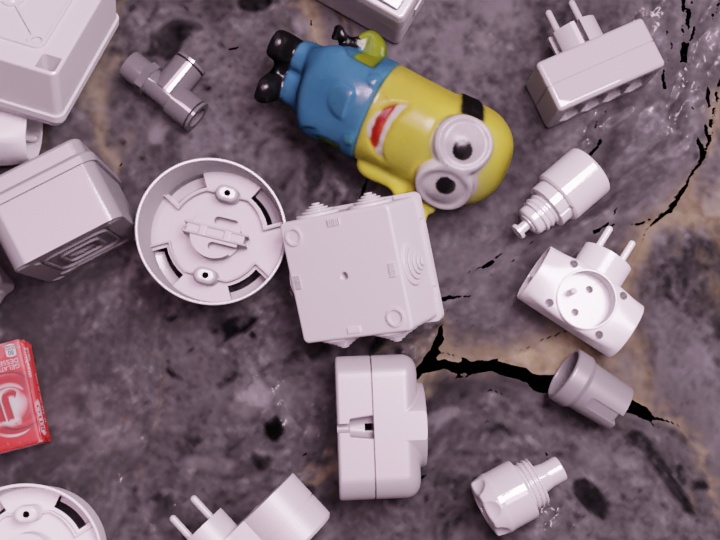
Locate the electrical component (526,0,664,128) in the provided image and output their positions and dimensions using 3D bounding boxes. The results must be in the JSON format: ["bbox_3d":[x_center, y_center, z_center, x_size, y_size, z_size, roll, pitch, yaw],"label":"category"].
[{"bbox_3d":[0.159,-0.157,0.771,0.083,0.047,0.075,-24,83,-5],"label":"electrical component"}]

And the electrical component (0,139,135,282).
[{"bbox_3d":[-0.196,-0.037,0.712,0.078,0.113,0.057,-28,88,-5],"label":"electrical component"}]

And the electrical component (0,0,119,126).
[{"bbox_3d":[-0.235,-0.166,0.735,0.109,0.056,0.108,17,55,0],"label":"electrical component"}]

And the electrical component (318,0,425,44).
[{"bbox_3d":[0.003,-0.217,0.767,0.096,0.061,0.061,30,83,2],"label":"electrical component"}]

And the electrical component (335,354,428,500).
[{"bbox_3d":[0.014,0.106,0.730,0.059,0.053,0.095,-2,83,-2],"label":"electrical component"}]

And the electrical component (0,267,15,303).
[{"bbox_3d":[-0.299,0.004,0.736,0.100,0.048,0.099,-40,86,-6],"label":"electrical component"}]

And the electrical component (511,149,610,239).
[{"bbox_3d":[0.140,-0.051,0.761,0.078,0.040,0.040,-40,86,-6],"label":"electrical component"}]

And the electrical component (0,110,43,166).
[{"bbox_3d":[-0.268,-0.084,0.746,0.077,0.043,0.079,5,68,-1],"label":"electrical component"}]

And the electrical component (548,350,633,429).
[{"bbox_3d":[0.160,0.084,0.746,0.046,0.040,0.040,32,83,-3],"label":"electrical component"}]

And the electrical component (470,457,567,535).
[{"bbox_3d":[0.110,0.149,0.733,0.062,0.043,0.043,-27,85,-6],"label":"electrical component"}]

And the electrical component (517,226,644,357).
[{"bbox_3d":[0.163,0.007,0.752,0.077,0.044,0.079,33,83,2],"label":"electrical component"}]

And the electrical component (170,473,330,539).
[{"bbox_3d":[-0.094,0.185,0.718,0.138,0.052,0.073,-43,86,-5],"label":"electrical component"}]

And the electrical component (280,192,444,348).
[{"bbox_3d":[0.000,0.000,0.720,0.100,0.048,0.099,-9,96,28],"label":"electrical component"}]

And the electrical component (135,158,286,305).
[{"bbox_3d":[-0.099,-0.024,0.738,0.099,0.064,0.099,0,83,-2],"label":"electrical component"}]

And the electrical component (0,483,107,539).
[{"bbox_3d":[-0.218,0.189,0.707,0.099,0.064,0.099,0,83,-2],"label":"electrical component"}]
